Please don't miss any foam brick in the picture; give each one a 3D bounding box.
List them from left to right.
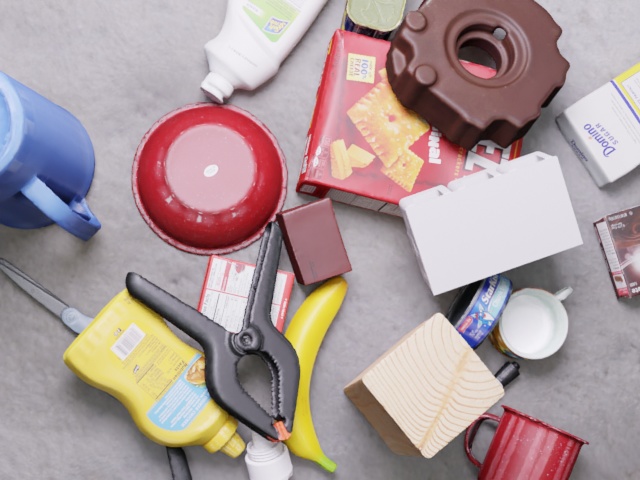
[{"bbox_3d":[-0.007,0.001,1.071,0.053,0.051,0.078,-18,96,-9],"label":"foam brick"}]

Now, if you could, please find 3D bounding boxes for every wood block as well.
[{"bbox_3d":[0.089,0.140,0.989,0.090,0.206,0.090,-39,84,-9],"label":"wood block"}]

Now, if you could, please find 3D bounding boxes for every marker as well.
[{"bbox_3d":[0.159,0.167,1.090,0.121,0.020,0.020,-41,89,-10],"label":"marker"}]

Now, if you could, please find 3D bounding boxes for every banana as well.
[{"bbox_3d":[-0.013,0.132,1.070,0.069,0.037,0.198,7,83,-23],"label":"banana"}]

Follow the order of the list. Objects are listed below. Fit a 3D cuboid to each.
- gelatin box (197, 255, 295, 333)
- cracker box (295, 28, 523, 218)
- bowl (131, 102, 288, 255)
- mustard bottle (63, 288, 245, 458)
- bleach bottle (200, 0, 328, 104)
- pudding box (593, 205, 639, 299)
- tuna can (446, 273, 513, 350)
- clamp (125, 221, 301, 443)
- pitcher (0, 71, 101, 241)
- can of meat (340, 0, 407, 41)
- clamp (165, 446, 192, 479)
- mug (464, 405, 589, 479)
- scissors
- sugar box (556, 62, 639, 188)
[{"bbox_3d":[-0.076,0.060,1.074,0.089,0.030,0.073,13,83,-5],"label":"gelatin box"},{"bbox_3d":[0.097,-0.107,1.093,0.213,0.072,0.164,14,82,-5],"label":"cracker box"},{"bbox_3d":[-0.110,-0.067,1.074,0.162,0.055,0.162,1,83,-6],"label":"bowl"},{"bbox_3d":[-0.146,0.141,1.027,0.191,0.058,0.096,44,64,-9],"label":"mustard bottle"},{"bbox_3d":[-0.049,-0.255,1.103,0.102,0.068,0.251,34,83,0],"label":"bleach bottle"},{"bbox_3d":[0.355,0.005,1.123,0.113,0.039,0.090,-16,85,-8],"label":"pudding box"},{"bbox_3d":[0.157,0.069,1.069,0.033,0.086,0.086,31,80,-3],"label":"tuna can"},{"bbox_3d":[-0.069,0.090,1.026,0.164,0.036,0.210,-28,87,-23],"label":"clamp"},{"bbox_3d":[-0.283,-0.078,0.961,0.149,0.243,0.145,2,86,-1],"label":"pitcher"},{"bbox_3d":[0.057,-0.253,1.102,0.057,0.084,0.102,14,81,-5],"label":"can of meat"},{"bbox_3d":[-0.126,0.283,1.035,0.171,0.039,0.120,36,86,-4],"label":"clamp"},{"bbox_3d":[0.197,0.215,1.060,0.117,0.093,0.081,21,85,28],"label":"mug"},{"bbox_3d":[-0.227,0.071,1.063,0.096,0.016,0.202,-37,89,-11],"label":"scissors"},{"bbox_3d":[0.349,-0.140,1.139,0.176,0.048,0.093,-32,87,-5],"label":"sugar box"}]
